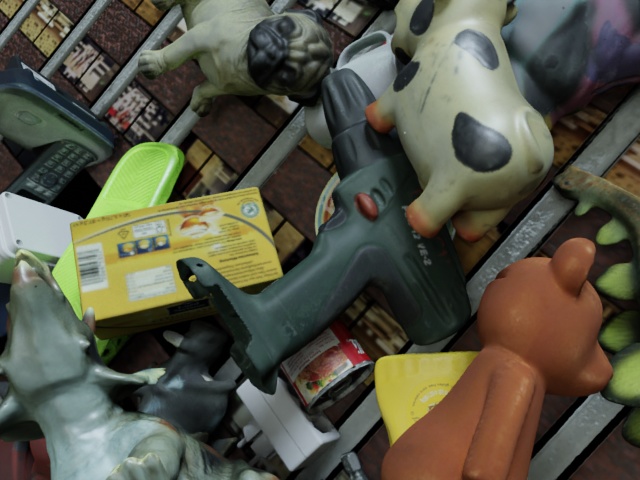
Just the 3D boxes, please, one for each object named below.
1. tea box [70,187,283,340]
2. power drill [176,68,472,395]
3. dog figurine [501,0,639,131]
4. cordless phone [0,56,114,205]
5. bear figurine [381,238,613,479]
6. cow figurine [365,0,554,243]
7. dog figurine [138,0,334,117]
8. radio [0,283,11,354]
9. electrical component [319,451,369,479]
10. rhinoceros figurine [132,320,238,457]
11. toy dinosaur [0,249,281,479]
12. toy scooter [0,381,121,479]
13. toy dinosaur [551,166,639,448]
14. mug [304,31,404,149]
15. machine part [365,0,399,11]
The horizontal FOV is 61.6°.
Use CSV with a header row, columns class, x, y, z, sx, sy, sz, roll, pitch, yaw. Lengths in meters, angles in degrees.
class,x,y,z,sx,sy,sz,roll,pitch,yaw
tea box,-0.127,0.020,0.491,0.170,0.068,0.098,-10,69,-15
power drill,-0.001,-0.001,0.410,0.207,0.086,0.232,-30,89,-27
dog figurine,0.195,-0.125,0.422,0.192,0.108,0.219,20,89,22
cordless phone,-0.344,-0.095,0.605,0.184,0.146,0.089,-47,56,2
bear figurine,0.131,0.105,0.334,0.132,0.120,0.196,40,74,6
cow figurine,0.097,-0.109,0.371,0.127,0.085,0.195,-42,49,38
dog figurine,-0.060,-0.208,0.519,0.191,0.121,0.172,2,83,32
radio,-0.414,0.097,0.626,0.230,0.073,0.131,-30,67,11
electrical component,0.018,0.235,0.431,0.078,0.045,0.102,-25,68,-16
rhinoceros figurine,-0.136,0.168,0.498,0.112,0.073,0.190,26,87,32
toy dinosaur,-0.083,0.186,0.370,0.404,0.192,0.131,42,85,-11
toy scooter,-0.277,0.212,0.538,0.184,0.075,0.135,-6,74,24
toy dinosaur,0.307,0.109,0.317,0.198,0.105,0.472,-48,55,13
mug,0.037,-0.137,0.501,0.107,0.080,0.109,-17,75,27
machine part,0.035,-0.283,0.564,0.139,0.039,0.084,39,84,28
